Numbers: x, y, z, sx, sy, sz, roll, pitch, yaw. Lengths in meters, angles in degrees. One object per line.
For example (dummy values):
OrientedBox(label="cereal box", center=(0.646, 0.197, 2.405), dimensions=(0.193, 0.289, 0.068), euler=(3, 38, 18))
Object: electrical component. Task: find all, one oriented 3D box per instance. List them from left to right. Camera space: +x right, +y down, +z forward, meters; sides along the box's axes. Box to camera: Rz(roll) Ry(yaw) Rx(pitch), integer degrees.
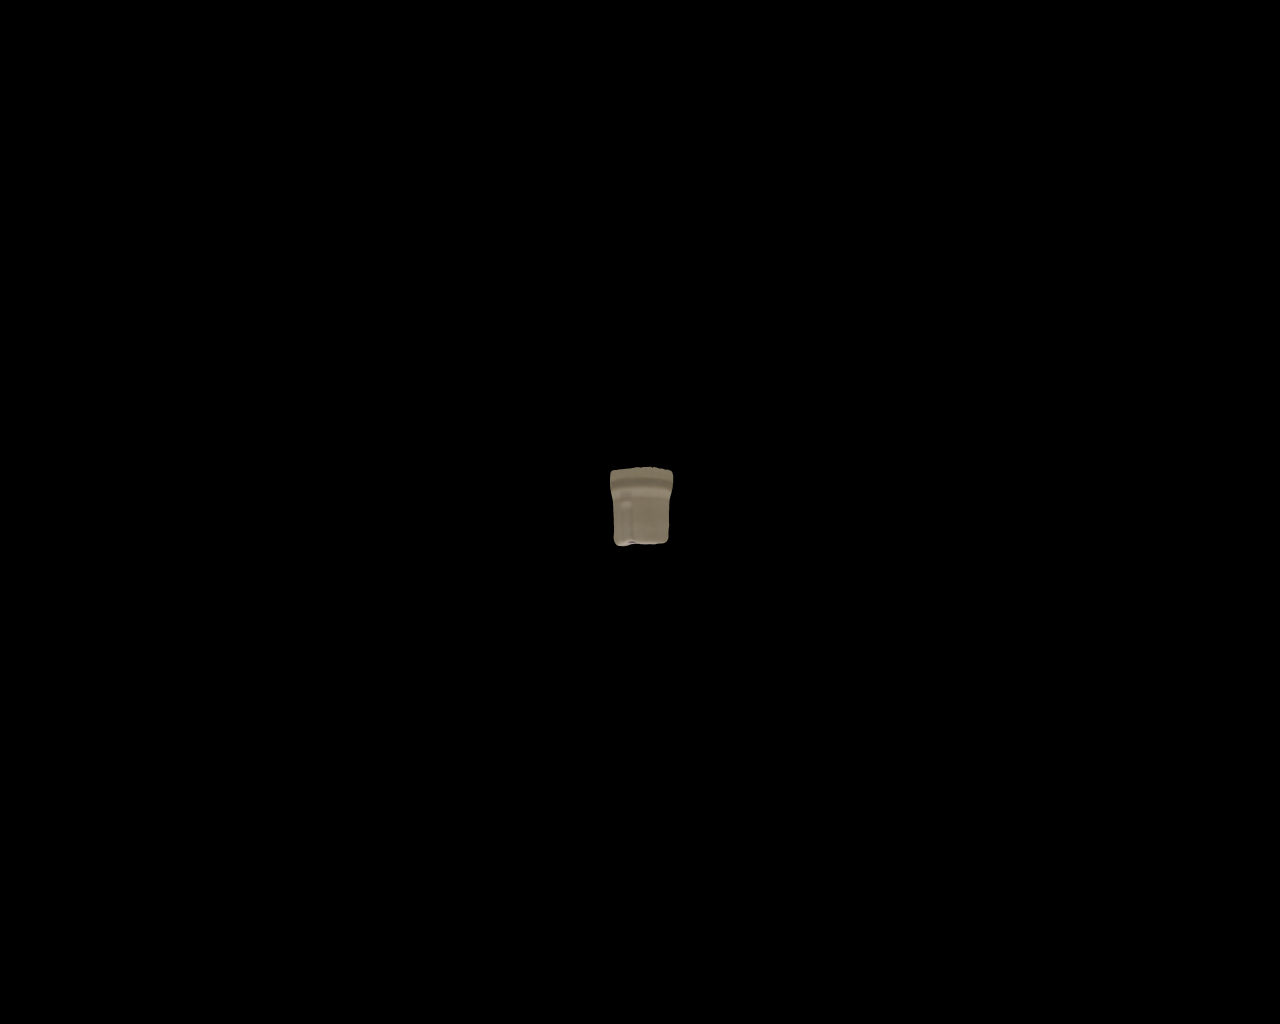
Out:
OrientedBox(label="electrical component", center=(0.001, -0.003, 0.650), dimensions=(0.040, 0.046, 0.040), euler=(0, -9, 0))
